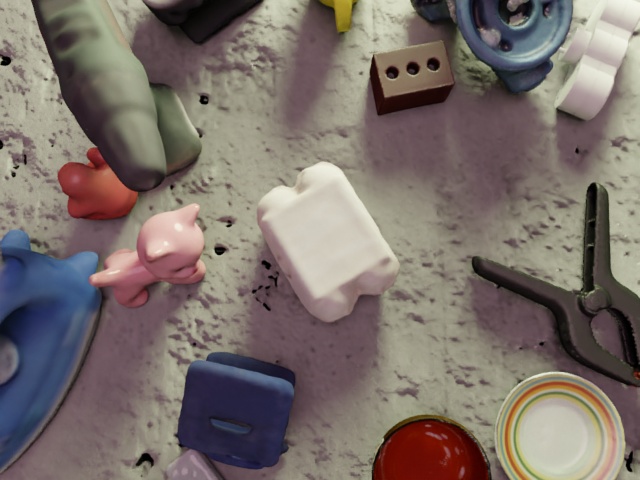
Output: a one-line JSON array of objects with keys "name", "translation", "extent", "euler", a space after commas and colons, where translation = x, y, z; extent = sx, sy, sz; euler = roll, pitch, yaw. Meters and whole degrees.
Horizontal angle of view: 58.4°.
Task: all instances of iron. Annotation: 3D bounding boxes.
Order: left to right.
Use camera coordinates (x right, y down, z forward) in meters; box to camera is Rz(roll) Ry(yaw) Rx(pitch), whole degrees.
[{"name": "iron", "translation": [-0.307, 0.119, 0.536], "extent": [0.118, 0.141, 0.258], "euler": [16, 83, 2]}]

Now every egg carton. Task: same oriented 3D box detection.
[{"name": "egg carton", "translation": [0.005, 0.002, 0.585], "extent": [0.107, 0.069, 0.150], "euler": [-32, 84, -3]}]

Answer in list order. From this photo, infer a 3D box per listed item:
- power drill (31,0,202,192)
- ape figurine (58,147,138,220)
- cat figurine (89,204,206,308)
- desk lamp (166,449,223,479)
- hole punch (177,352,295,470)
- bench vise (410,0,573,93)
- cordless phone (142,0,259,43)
[{"name": "power drill", "translation": [-0.178, -0.129, 0.532], "extent": [0.075, 0.208, 0.229], "euler": [-29, 84, -3]}, {"name": "ape figurine", "translation": [-0.232, -0.057, 0.582], "extent": [0.076, 0.092, 0.078], "euler": [37, 85, 5]}, {"name": "cat figurine", "translation": [-0.163, 0.016, 0.560], "extent": [0.128, 0.118, 0.067], "euler": [-25, 83, -3]}, {"name": "desk lamp", "translation": [-0.107, 0.307, 0.476], "extent": [0.118, 0.213, 0.203], "euler": [-39, 84, -4]}, {"name": "hole punch", "translation": [-0.079, 0.168, 0.555], "extent": [0.108, 0.091, 0.101], "euler": [13, 83, 2]}, {"name": "bench vise", "translation": [0.157, -0.247, 0.539], "extent": [0.207, 0.220, 0.121], "euler": [31, 84, 4]}, {"name": "cordless phone", "translation": [-0.123, -0.295, 0.563], "extent": [0.147, 0.185, 0.094], "euler": [-42, 84, -4]}]
